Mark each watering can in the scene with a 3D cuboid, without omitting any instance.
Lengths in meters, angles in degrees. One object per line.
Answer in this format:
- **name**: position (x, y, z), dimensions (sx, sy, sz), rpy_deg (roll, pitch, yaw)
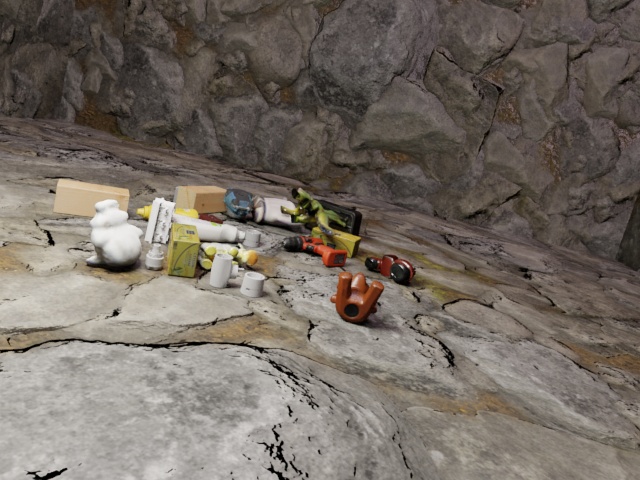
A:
- **watering can**: position (-0.182, -0.126, 2.118), dimensions (0.224, 0.103, 0.352), rpy_deg (8, 16, -23)

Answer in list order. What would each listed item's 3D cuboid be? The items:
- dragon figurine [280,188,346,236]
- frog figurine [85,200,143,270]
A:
- **dragon figurine**: position (0.006, -0.099, 1.958), dimensions (0.242, 0.120, 0.416), rpy_deg (7, 25, -42)
- **frog figurine**: position (-0.489, -0.014, 1.244), dimensions (0.123, 0.158, 0.138), rpy_deg (23, 15, 31)
